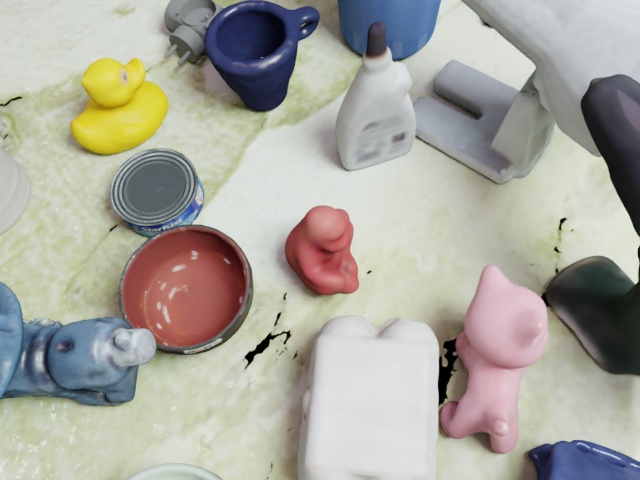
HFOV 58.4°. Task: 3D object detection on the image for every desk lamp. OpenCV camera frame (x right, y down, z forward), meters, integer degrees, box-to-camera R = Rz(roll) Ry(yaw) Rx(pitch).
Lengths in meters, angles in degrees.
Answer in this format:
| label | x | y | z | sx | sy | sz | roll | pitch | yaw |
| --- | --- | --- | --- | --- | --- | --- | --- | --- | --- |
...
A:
| label | x | y | z | sx | sy | sz | roll | pitch | yaw |
| --- | --- | --- | --- | --- | --- | --- | --- | --- | --- |
| desk lamp | 0.182 | -0.138 | 0.485 | 0.203 | 0.214 | 0.118 | 32 | 72 | 17 |

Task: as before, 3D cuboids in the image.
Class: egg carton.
| label | x | y | z | sx | sy | sz | roll | pitch | yaw |
| --- | --- | --- | --- | --- | --- | --- | --- | --- | --- |
| egg carton | 0.039 | 0.133 | 0.451 | 0.107 | 0.069 | 0.150 | 3 | 66 | 5 |

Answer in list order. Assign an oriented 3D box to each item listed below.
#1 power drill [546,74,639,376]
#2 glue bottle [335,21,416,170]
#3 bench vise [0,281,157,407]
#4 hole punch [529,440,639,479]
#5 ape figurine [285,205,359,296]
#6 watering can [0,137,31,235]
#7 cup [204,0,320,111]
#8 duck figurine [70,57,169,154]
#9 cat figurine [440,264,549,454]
| label | x | y | z | sx | sy | sz | roll | pitch | yaw |
| --- | --- | --- | --- | --- | --- | --- | --- | --- | --- |
| power drill | 0.243 | 0.020 | 0.413 | 0.076 | 0.208 | 0.229 | -31 | 68 | -10 |
| glue bottle | 0.050 | -0.127 | 0.510 | 0.078 | 0.173 | 0.037 | -17 | 66 | -4 |
| bench vise | -0.238 | 0.066 | 0.416 | 0.207 | 0.220 | 0.121 | -20 | 66 | -5 |
| hole punch | 0.202 | 0.198 | 0.401 | 0.108 | 0.091 | 0.101 | 19 | 69 | 12 |
| ape figurine | 0.005 | 0.002 | 0.500 | 0.076 | 0.092 | 0.078 | 24 | 70 | 14 |
| watering can | -0.352 | -0.073 | 0.499 | 0.101 | 0.194 | 0.173 | -3 | 66 | 2 |
| cup | -0.052 | -0.184 | 0.585 | 0.118 | 0.095 | 0.091 | -28 | 67 | -9 |
| duck figurine | -0.212 | -0.143 | 0.581 | 0.105 | 0.086 | 0.077 | -39 | 69 | -13 |
| cat figurine | 0.139 | 0.090 | 0.438 | 0.067 | 0.118 | 0.128 | 11 | 67 | 9 |
